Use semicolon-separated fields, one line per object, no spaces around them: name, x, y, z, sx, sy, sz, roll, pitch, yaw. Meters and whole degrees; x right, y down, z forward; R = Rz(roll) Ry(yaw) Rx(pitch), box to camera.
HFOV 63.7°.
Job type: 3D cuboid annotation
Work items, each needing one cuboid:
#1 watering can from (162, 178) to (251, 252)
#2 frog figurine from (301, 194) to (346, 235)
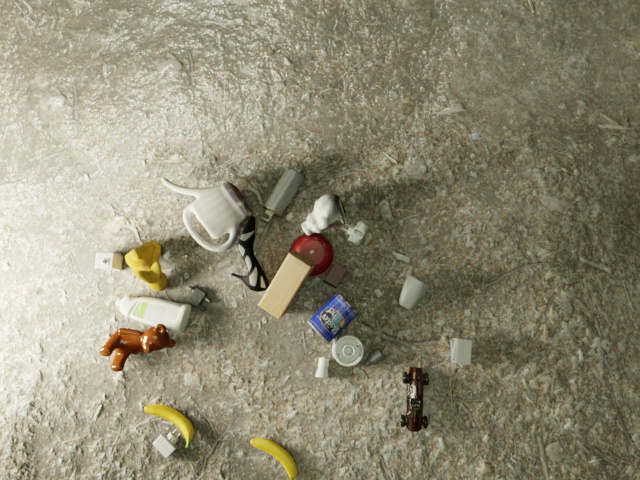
watering can;-0.386;-0.127;1.801;0.225;0.103;0.350;-35;82;-8
frog figurine;0.005;-0.090;1.794;0.159;0.120;0.141;-16;47;6
